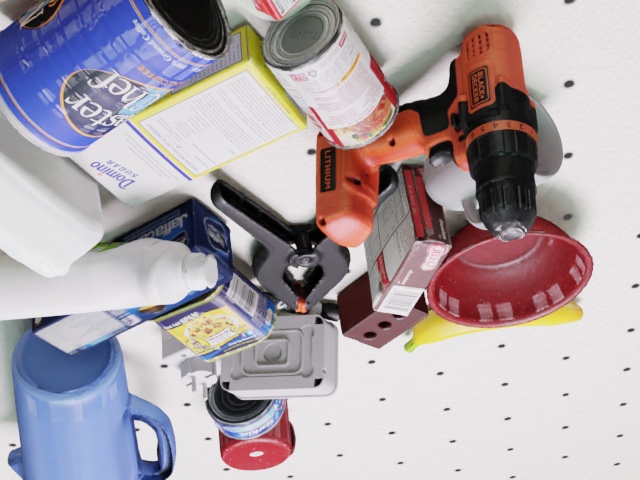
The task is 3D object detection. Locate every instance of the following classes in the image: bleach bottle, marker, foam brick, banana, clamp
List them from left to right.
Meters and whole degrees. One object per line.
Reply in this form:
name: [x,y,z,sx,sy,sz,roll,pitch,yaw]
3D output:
bleach bottle: [-0.210,0.032,0.904,0.251,0.102,0.068,-2,103,18]
marker: [-0.030,0.066,1.092,0.121,0.020,0.020,12,139,-24]
clamp: [-0.007,0.001,0.996,0.164,0.036,0.210,-8,145,0]
foam brick: [0.062,0.066,1.081,0.052,0.051,0.078,23,134,-33]
banana: [0.184,0.082,1.140,0.198,0.037,0.069,-10,161,5]

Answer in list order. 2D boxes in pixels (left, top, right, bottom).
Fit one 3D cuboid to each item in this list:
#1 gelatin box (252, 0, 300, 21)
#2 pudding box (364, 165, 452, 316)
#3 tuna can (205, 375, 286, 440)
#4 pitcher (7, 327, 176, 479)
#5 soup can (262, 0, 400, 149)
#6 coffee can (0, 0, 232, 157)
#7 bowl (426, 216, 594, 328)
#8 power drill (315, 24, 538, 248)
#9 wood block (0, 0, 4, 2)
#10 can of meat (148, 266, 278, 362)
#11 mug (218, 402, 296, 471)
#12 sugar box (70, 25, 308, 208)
gelatin box: [-0.021,-0.201,0.700,0.089,0.030,0.073,-46,140,-8]
pudding box: [0.077,0.001,0.967,0.039,0.090,0.114,8,141,-18]
tuna can: [-0.082,0.173,1.169,0.086,0.086,0.033,-13,141,7]
pitcher: [-0.248,0.191,1.132,0.149,0.145,0.243,-30,149,-29]
soup can: [0.009,-0.125,0.807,0.069,0.068,0.102,-22,140,18]
coffee can: [-0.147,-0.135,0.738,0.140,0.103,0.102,-29,138,25]
bowl: [0.179,0.021,1.039,0.162,0.055,0.162,-5,143,-4]
power drill: [0.083,-0.059,0.828,0.188,0.184,0.057,-22,141,34]
wood block: [-0.197,-0.208,0.644,0.206,0.091,0.090,-16,142,11]
can of meat: [-0.103,0.068,1.030,0.102,0.057,0.083,-22,130,31]
mug: [-0.069,0.217,1.232,0.093,0.081,0.117,-28,138,25]
sugar box: [-0.107,-0.094,0.848,0.176,0.048,0.093,-20,141,21]
